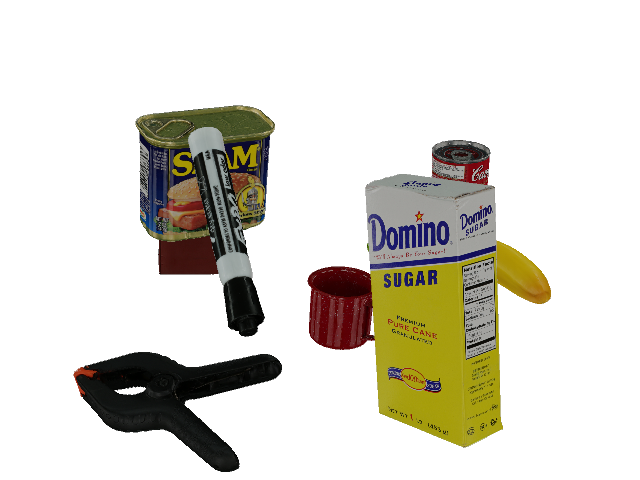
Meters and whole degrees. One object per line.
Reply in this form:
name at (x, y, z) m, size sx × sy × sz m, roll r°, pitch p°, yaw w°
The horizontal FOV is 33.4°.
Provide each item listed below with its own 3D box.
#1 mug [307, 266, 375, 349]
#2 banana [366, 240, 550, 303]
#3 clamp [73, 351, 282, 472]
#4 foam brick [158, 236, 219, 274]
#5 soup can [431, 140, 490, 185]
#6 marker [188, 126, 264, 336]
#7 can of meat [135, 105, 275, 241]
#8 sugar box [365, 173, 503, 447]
mug at (0.037, 0.093, 1.394) m, size 0.117 × 0.081 × 0.093 m, roll 19°, pitch 28°, yaw 30°
banana at (0.143, 0.020, 1.028) m, size 0.198 × 0.037 × 0.069 m, roll 14°, pitch 42°, yaw 36°
clamp at (-0.118, 0.124, 0.889) m, size 0.172 × 0.039 × 0.120 m, roll 15°, pitch 36°, yaw 21°
foam brick at (-0.134, 0.002, 1.141) m, size 0.078 × 0.051 × 0.053 m, roll 0°, pitch 25°, yaw -10°
soup can at (0.163, -0.059, 1.263) m, size 0.068 × 0.102 × 0.068 m, roll 0°, pitch 25°, yaw 0°
marker at (-0.050, -0.006, 0.559) m, size 0.020 × 0.121 × 0.020 m, roll -12°, pitch -27°, yaw -7°
can of meat at (-0.089, -0.051, 0.818) m, size 0.101 × 0.084 × 0.057 m, roll -9°, pitch 31°, yaw -25°
sugar box at (0.078, 0.046, 0.746) m, size 0.048 × 0.176 × 0.094 m, roll -17°, pitch 18°, yaw -36°
